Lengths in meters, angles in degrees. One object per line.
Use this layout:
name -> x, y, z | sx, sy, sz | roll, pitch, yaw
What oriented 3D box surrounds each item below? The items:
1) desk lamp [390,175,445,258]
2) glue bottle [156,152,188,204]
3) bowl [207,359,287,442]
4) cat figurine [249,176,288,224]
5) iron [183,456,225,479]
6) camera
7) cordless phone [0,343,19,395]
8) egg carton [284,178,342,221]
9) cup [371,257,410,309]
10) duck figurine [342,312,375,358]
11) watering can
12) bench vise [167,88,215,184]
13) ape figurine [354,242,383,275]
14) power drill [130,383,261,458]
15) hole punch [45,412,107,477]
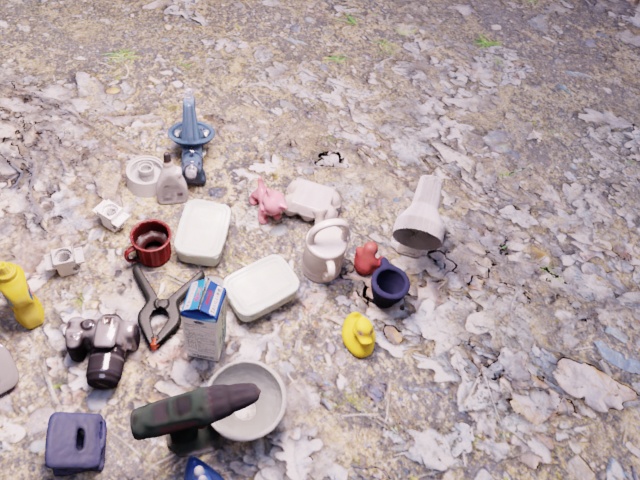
desk lamp -> 0.241, -0.046, 1.409 | 0.118, 0.213, 0.203 | 16, 54, 2
glue bottle -> -0.368, -0.155, 1.408 | 0.078, 0.173, 0.037 | -5, 56, -13
bowl -> -0.152, 0.334, 1.164 | 0.167, 0.075, 0.167 | 5, 55, -6
cat figurine -> -0.129, -0.104, 1.447 | 0.067, 0.118, 0.127 | -19, 60, -21
iron -> -0.186, 0.486, 1.012 | 0.119, 0.141, 0.257 | -21, 61, -22
camera -> -0.452, 0.228, 1.172 | 0.143, 0.101, 0.137 | 3, 55, -7
cordless phone -> -0.668, 0.239, 1.077 | 0.148, 0.185, 0.094 | -27, 63, -25
egg carton -> -0.021, -0.097, 1.490 | 0.150, 0.069, 0.107 | 16, 54, 2
cup -> 0.155, 0.109, 1.360 | 0.092, 0.095, 0.117 | -5, 56, -12
duck figurine -> 0.092, 0.202, 1.290 | 0.077, 0.086, 0.104 | -7, 57, -14
watering can -> 0.010, 0.005, 1.347 | 0.101, 0.194, 0.172 | -24, 62, -24
bench vise -> -0.318, -0.261, 1.463 | 0.122, 0.220, 0.207 | -17, 60, -20
ape figurine -> 0.120, 0.038, 1.405 | 0.077, 0.092, 0.076 | 41, 59, 18
power drill -> -0.228, 0.334, 1.069 | 0.230, 0.208, 0.075 | -9, 57, -15
hole punch -> -0.454, 0.377, 1.074 | 0.101, 0.091, 0.108 | -4, 56, -12
